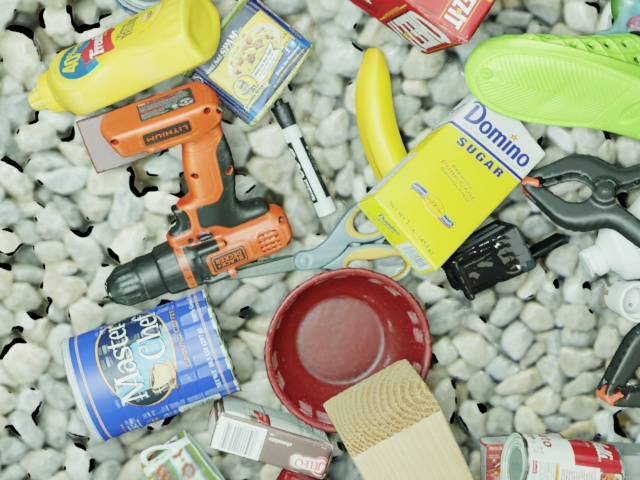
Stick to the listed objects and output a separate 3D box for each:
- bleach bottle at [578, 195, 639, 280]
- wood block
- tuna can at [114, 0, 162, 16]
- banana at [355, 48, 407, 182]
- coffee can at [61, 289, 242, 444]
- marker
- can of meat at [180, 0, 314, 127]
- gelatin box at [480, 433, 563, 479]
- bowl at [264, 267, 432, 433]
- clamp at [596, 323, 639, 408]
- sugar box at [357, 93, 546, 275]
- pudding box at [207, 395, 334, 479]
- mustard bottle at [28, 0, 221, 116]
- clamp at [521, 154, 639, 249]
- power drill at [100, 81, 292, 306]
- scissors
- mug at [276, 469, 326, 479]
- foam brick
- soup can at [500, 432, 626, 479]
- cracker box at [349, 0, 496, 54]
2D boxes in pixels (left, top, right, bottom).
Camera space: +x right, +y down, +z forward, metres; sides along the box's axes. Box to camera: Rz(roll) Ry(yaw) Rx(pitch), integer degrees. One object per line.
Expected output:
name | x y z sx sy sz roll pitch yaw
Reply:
bleach bottle | 0.371 -0.040 1.062 0.251 0.068 0.102 -28 84 0
wood block | 0.092 0.227 1.002 0.091 0.090 0.206 -29 120 -4
tuna can | -0.158 -0.249 0.992 0.086 0.034 0.086 -1 95 -7
banana | 0.076 -0.087 1.037 0.069 0.037 0.198 -36 101 -26
coffee can | -0.155 0.116 0.990 0.140 0.103 0.103 -20 97 -5
marker | -0.017 -0.080 1.032 0.020 0.020 0.121 -25 98 -4
can of meat | -0.067 -0.169 1.000 0.084 0.057 0.102 38 90 -10
gelatin box | 0.208 0.237 1.082 0.089 0.030 0.073 -2 95 -7
bowl | 0.024 0.103 1.034 0.162 0.055 0.162 -1 97 -8
clamp | 0.372 0.099 1.087 0.210 0.036 0.164 -24 97 -4
sugar box | 0.127 -0.058 1.010 0.176 0.048 0.093 -45 100 -21
pudding box | -0.049 0.186 1.016 0.113 0.090 0.039 19 91 -8
mustard bottle | -0.184 -0.159 0.959 0.192 0.096 0.058 -20 127 23
clamp | 0.280 -0.032 1.030 0.172 0.039 0.120 1 65 16
power drill | -0.132 -0.037 0.971 0.184 0.057 0.187 -22 126 -7
scissors | -0.007 0.001 1.042 0.201 0.016 0.096 6 93 -8
mug | -0.008 0.263 1.020 0.081 0.117 0.093 25 51 -4
foam brick | -0.179 -0.098 0.994 0.078 0.051 0.053 -19 98 -5
soup can | 0.234 0.226 1.034 0.102 0.068 0.068 9 94 -10
cracker box | 0.042 -0.252 0.951 0.213 0.164 0.072 32 93 -8
